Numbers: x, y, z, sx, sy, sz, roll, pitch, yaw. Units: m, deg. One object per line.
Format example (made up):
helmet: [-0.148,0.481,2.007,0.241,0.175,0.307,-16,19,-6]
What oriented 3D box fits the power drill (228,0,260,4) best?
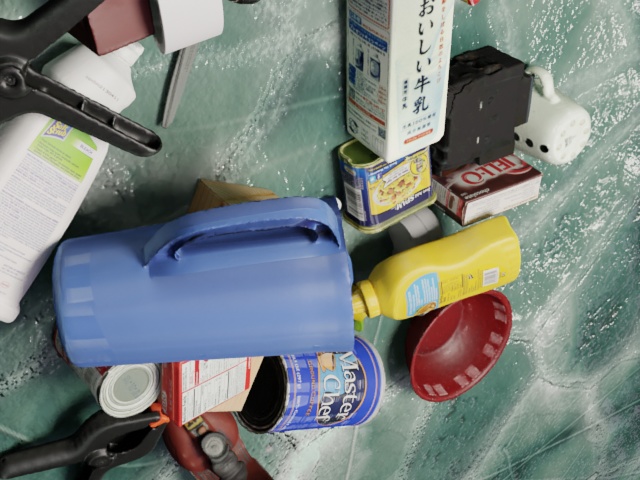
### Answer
power drill: [-0.027,-0.302,0.851,0.184,0.057,0.187,-45,143,-26]

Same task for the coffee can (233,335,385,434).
coffee can: [-0.014,0.155,1.157,0.140,0.103,0.103,4,115,-41]

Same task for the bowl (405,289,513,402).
bowl: [0.158,0.118,1.309,0.161,0.055,0.162,-21,129,-28]

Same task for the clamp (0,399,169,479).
clamp: [-0.225,0.201,1.034,0.172,0.039,0.120,-40,142,17]

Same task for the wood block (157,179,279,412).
wood block: [-0.096,0.056,1.032,0.090,0.090,0.206,7,112,-42]

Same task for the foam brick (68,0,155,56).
foam brick: [-0.170,-0.184,0.817,0.051,0.078,0.053,-28,133,-24]

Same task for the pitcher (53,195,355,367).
pitcher: [-0.094,0.034,0.886,0.242,0.145,0.149,-6,103,-4]

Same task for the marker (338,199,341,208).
marker: [-0.007,0.001,1.073,0.121,0.020,0.020,-63,150,-41]

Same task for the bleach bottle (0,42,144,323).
bleach bottle: [-0.223,-0.060,0.870,0.251,0.068,0.102,-54,137,0]

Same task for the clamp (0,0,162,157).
clamp: [-0.218,-0.118,0.785,0.210,0.036,0.164,-9,129,0]

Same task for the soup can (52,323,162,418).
soup can: [-0.194,0.107,0.976,0.068,0.102,0.068,-21,129,-28]

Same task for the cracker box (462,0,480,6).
cracker box: [0.150,-0.352,0.973,0.164,0.072,0.213,-40,137,-10]

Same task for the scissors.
scissors: [-0.089,-0.195,0.921,0.096,0.016,0.202,-13,126,-34]

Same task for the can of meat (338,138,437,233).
can of meat: [0.069,-0.068,1.109,0.102,0.058,0.084,-27,130,-23]

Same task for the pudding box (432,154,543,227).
pudding box: [0.173,-0.065,1.172,0.113,0.090,0.039,-22,131,-26]

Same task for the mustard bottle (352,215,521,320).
mustard bottle: [0.116,0.040,1.140,0.191,0.058,0.096,-20,149,-6]

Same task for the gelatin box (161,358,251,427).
gelatin box: [-0.103,0.118,0.970,0.089,0.030,0.073,-24,131,-39]

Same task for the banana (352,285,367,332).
banana: [-0.008,0.074,1.154,0.197,0.037,0.070,5,113,-41]
